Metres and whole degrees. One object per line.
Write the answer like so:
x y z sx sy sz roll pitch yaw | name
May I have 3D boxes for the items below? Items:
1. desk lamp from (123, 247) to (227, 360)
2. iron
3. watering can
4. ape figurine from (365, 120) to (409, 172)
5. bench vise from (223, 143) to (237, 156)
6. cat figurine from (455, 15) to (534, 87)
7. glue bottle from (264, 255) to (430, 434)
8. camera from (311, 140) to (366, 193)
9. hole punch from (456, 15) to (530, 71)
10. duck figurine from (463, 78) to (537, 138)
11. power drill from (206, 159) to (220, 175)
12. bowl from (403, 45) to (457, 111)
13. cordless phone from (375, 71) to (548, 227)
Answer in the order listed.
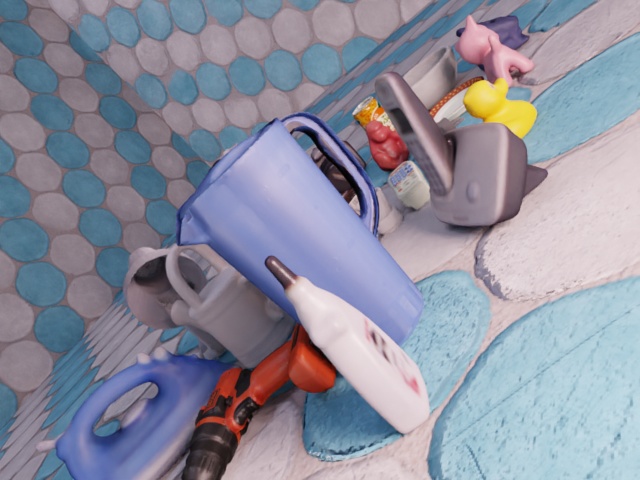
-0.225 0.098 0.936 0.118 0.214 0.203 -47 16 -10 | desk lamp
-0.240 0.229 0.769 0.258 0.141 0.118 -48 16 -12 | iron
-0.140 0.083 0.794 0.172 0.194 0.101 -40 16 15 | watering can
0.114 -0.170 1.004 0.078 0.092 0.076 -46 16 -6 | ape figurine
-0.126 -0.118 1.237 0.121 0.220 0.207 -45 15 -2 | bench vise
0.267 -0.305 0.918 0.067 0.118 0.127 -42 16 10 | cat figurine
0.018 0.074 0.451 0.037 0.173 0.078 -41 16 11 | glue bottle
0.016 -0.132 1.138 0.143 0.101 0.136 -42 15 7 | camera
0.309 -0.372 1.036 0.101 0.091 0.108 -39 16 18 | hole punch
0.214 -0.159 0.727 0.105 0.086 0.077 -47 16 -10 | duck figurine
-0.184 -0.073 1.291 0.075 0.208 0.229 -39 16 19 | power drill
0.210 -0.300 1.130 0.167 0.075 0.167 -40 16 14 | bowl
0.132 -0.103 0.603 0.094 0.185 0.147 -47 16 -11 | cordless phone
